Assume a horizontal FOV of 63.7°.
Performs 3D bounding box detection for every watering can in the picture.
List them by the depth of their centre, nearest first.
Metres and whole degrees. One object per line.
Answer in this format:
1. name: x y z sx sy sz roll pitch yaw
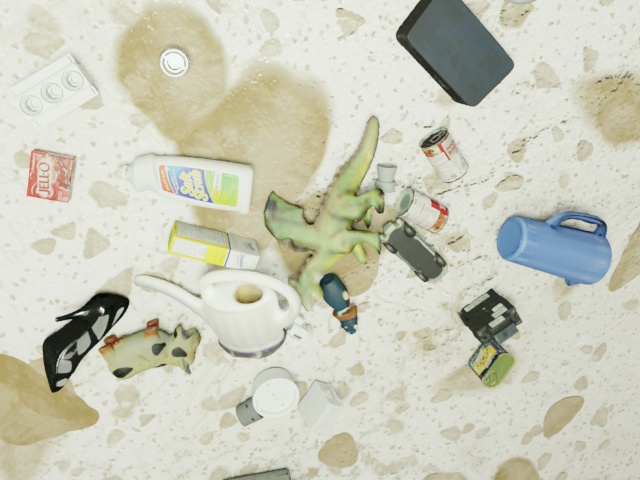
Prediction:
1. watering can: -0.202 0.146 1.083 0.347 0.219 0.106 1 38 13

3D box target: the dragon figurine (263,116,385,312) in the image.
1. dragon figurine: 0.003 -0.054 1.081 0.243 0.408 0.123 0 6 -7

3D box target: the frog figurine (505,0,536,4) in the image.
1. frog figurine: 0.368 -0.526 0.979 0.159 0.140 0.120 9 -42 -37
